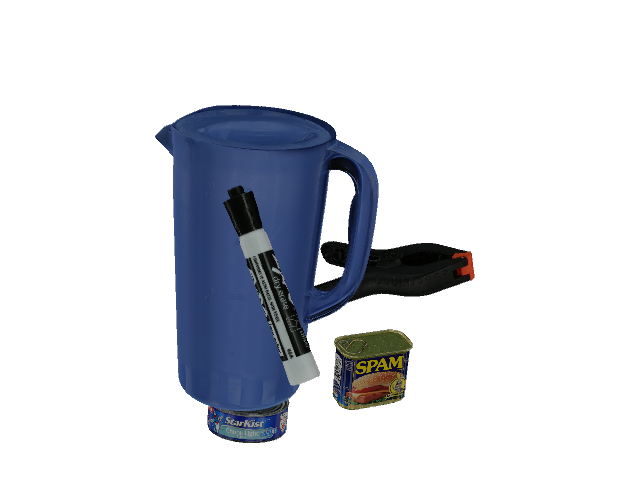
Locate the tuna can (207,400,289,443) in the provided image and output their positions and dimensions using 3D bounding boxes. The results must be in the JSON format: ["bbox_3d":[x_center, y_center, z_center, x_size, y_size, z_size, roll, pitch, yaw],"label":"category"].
[{"bbox_3d":[-0.077,0.183,1.130,0.086,0.034,0.086,5,12,-1],"label":"tuna can"}]

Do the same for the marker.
[{"bbox_3d":[-0.030,0.026,0.627,0.020,0.121,0.020,-20,-2,-1],"label":"marker"}]

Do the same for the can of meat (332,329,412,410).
[{"bbox_3d":[0.067,0.172,1.419,0.102,0.084,0.057,-6,25,-21],"label":"can of meat"}]

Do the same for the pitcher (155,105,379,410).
[{"bbox_3d":[-0.051,0.016,0.890,0.144,0.243,0.149,-8,24,-29],"label":"pitcher"}]

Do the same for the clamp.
[{"bbox_3d":[0.061,0.035,1.050,0.172,0.039,0.120,-2,33,25],"label":"clamp"}]
